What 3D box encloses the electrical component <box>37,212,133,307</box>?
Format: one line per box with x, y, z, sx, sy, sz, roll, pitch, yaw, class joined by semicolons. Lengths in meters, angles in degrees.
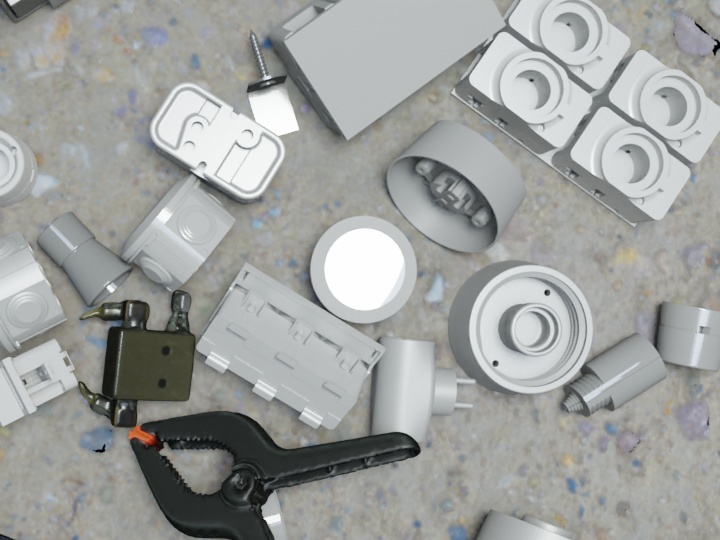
-0.206;-0.010;0.796;0.044;0.044;0.065;-43;90;-7;electrical component

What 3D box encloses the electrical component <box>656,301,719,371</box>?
0.266;0.053;0.860;0.055;0.055;0.047;11;91;-8;electrical component

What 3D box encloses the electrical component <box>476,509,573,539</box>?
0.132;0.222;0.817;0.099;0.099;0.064;23;80;-8;electrical component

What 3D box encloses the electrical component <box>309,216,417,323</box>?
0.000;0.000;0.821;0.080;0.051;0.080;0;89;-9;electrical component

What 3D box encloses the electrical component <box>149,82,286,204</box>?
-0.106;-0.093;0.803;0.095;0.059;0.053;32;85;-7;electrical component

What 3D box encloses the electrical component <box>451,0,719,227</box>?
0.182;-0.132;0.847;0.186;0.060;0.105;35;84;-7;electrical component

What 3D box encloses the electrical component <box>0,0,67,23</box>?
-0.241;-0.220;0.766;0.062;0.096;0.061;-35;94;-7;electrical component

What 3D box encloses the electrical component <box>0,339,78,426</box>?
-0.242;0.081;0.775;0.064;0.081;0.042;-27;94;-31;electrical component

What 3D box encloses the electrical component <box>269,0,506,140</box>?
0.019;-0.182;0.812;0.150;0.062;0.089;-36;115;-5;electrical component

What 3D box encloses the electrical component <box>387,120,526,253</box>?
0.074;-0.063;0.813;0.099;0.099;0.064;42;77;-6;electrical component

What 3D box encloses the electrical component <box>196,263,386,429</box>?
-0.055;0.060;0.799;0.121;0.063;0.078;32;125;-7;electrical component

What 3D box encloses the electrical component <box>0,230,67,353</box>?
-0.249;0.015;0.770;0.051;0.080;0.080;-28;93;-14;electrical component

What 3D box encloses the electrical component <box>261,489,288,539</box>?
-0.084;0.235;0.804;0.074;0.052;0.138;-14;90;-8;electrical component

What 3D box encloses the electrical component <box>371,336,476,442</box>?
0.051;0.093;0.831;0.079;0.043;0.077;5;88;-9;electrical component

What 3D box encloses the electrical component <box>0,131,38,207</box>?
-0.267;-0.075;0.784;0.055;0.047;0.055;0;89;-9;electrical component

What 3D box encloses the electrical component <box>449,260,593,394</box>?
0.128;0.045;0.835;0.108;0.060;0.108;0;89;-9;electrical component

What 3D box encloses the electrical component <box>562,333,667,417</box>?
0.197;0.089;0.854;0.081;0.043;0.043;-30;93;-8;electrical component

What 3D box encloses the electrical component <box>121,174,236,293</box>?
-0.133;-0.027;0.788;0.051;0.080;0.080;41;84;-11;electrical component
